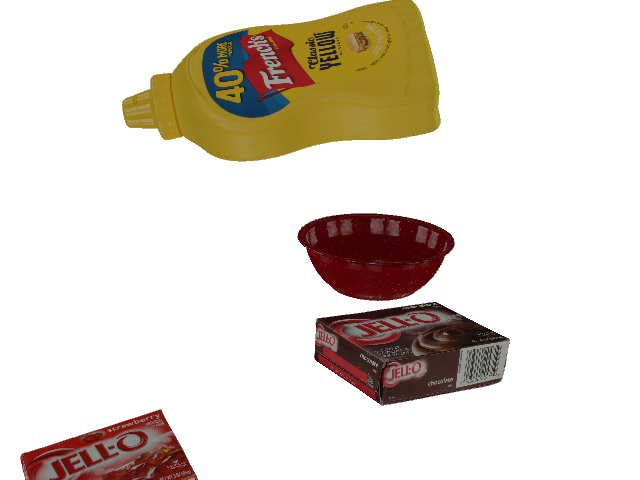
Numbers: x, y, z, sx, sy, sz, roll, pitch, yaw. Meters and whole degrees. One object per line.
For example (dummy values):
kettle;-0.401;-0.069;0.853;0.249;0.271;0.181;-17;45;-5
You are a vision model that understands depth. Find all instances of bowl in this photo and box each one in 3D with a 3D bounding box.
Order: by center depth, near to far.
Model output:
bowl;0.057;0.021;1.103;0.162;0.055;0.162;2;18;-1

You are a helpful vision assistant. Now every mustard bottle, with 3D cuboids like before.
mustard bottle;-0.027;-0.094;0.661;0.191;0.096;0.058;-10;-37;2

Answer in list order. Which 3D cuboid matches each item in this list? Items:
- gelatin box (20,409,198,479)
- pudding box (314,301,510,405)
gelatin box;-0.122;0.139;0.617;0.089;0.030;0.073;-15;27;-19
pudding box;0.065;0.079;0.774;0.113;0.039;0.090;-3;18;-31
